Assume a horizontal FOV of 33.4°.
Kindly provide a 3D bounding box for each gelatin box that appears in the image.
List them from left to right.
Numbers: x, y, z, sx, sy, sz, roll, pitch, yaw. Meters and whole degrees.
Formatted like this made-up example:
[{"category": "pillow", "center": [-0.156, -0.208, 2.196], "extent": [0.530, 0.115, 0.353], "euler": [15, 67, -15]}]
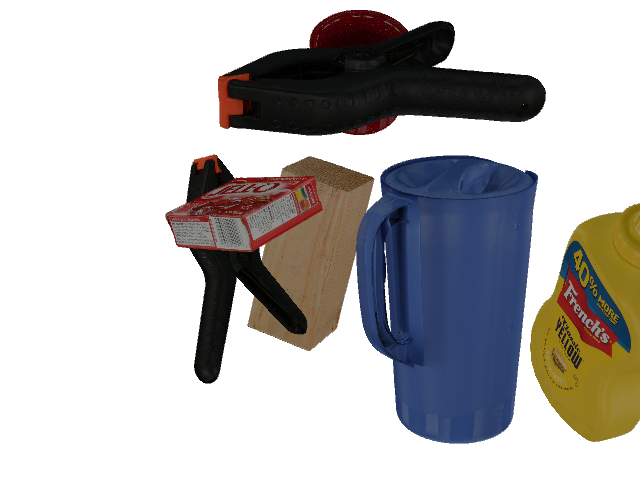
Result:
[{"category": "gelatin box", "center": [-0.055, -0.021, 0.760], "extent": [0.089, 0.030, 0.073], "euler": [3, 26, 47]}]

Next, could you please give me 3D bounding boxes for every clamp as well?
[{"category": "clamp", "center": [-0.080, 0.021, 1.042], "extent": [0.036, 0.210, 0.164], "euler": [-10, 0, 35]}, {"category": "clamp", "center": [0.025, -0.091, 0.594], "extent": [0.171, 0.039, 0.120], "euler": [-3, 23, -11]}]

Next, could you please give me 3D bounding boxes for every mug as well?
[{"category": "mug", "center": [0.048, -0.155, 0.990], "extent": [0.117, 0.093, 0.081], "euler": [-14, -38, -11]}]

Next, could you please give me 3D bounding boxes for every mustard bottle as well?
[{"category": "mustard bottle", "center": [0.182, 0.040, 0.655], "extent": [0.058, 0.096, 0.192], "euler": [-11, -36, -13]}]

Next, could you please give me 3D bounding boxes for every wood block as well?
[{"category": "wood block", "center": [-0.013, 0.014, 1.295], "extent": [0.090, 0.206, 0.090], "euler": [20, 22, 17]}]

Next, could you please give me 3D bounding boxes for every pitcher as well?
[{"category": "pitcher", "center": [0.112, 0.054, 0.941], "extent": [0.149, 0.243, 0.145], "euler": [1, 19, 7]}]
